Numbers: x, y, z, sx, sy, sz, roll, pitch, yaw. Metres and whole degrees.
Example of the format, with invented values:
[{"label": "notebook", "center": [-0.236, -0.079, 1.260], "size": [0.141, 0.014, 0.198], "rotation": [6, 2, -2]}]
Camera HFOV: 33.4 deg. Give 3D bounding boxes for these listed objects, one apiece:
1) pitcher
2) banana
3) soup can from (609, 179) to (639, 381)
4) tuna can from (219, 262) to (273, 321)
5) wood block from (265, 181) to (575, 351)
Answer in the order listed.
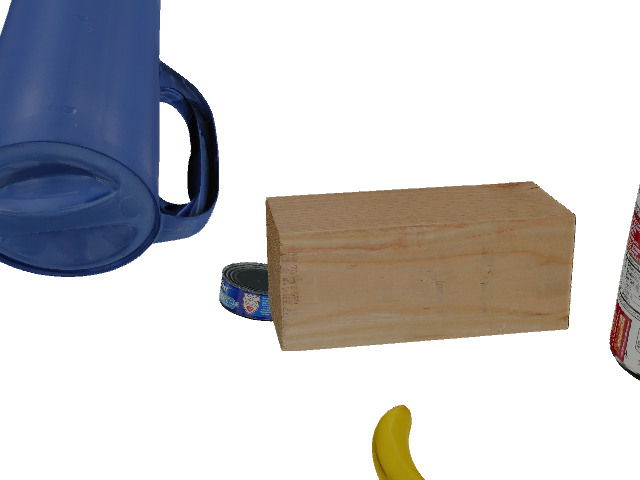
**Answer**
[{"label": "pitcher", "center": [-0.163, -0.102, 0.758], "size": [0.145, 0.243, 0.149], "rotation": [-18, -42, 18]}, {"label": "banana", "center": [0.085, 0.222, 1.045], "size": [0.069, 0.037, 0.198], "rotation": [9, 22, -21]}, {"label": "soup can", "center": [0.180, 0.014, 0.510], "size": [0.068, 0.102, 0.068], "rotation": [2, 28, -1]}, {"label": "tuna can", "center": [-0.064, 0.054, 1.127], "size": [0.086, 0.034, 0.086], "rotation": [9, 18, -3]}, {"label": "wood block", "center": [0.068, 0.017, 0.773], "size": [0.206, 0.090, 0.091], "rotation": [-4, 19, -8]}]
